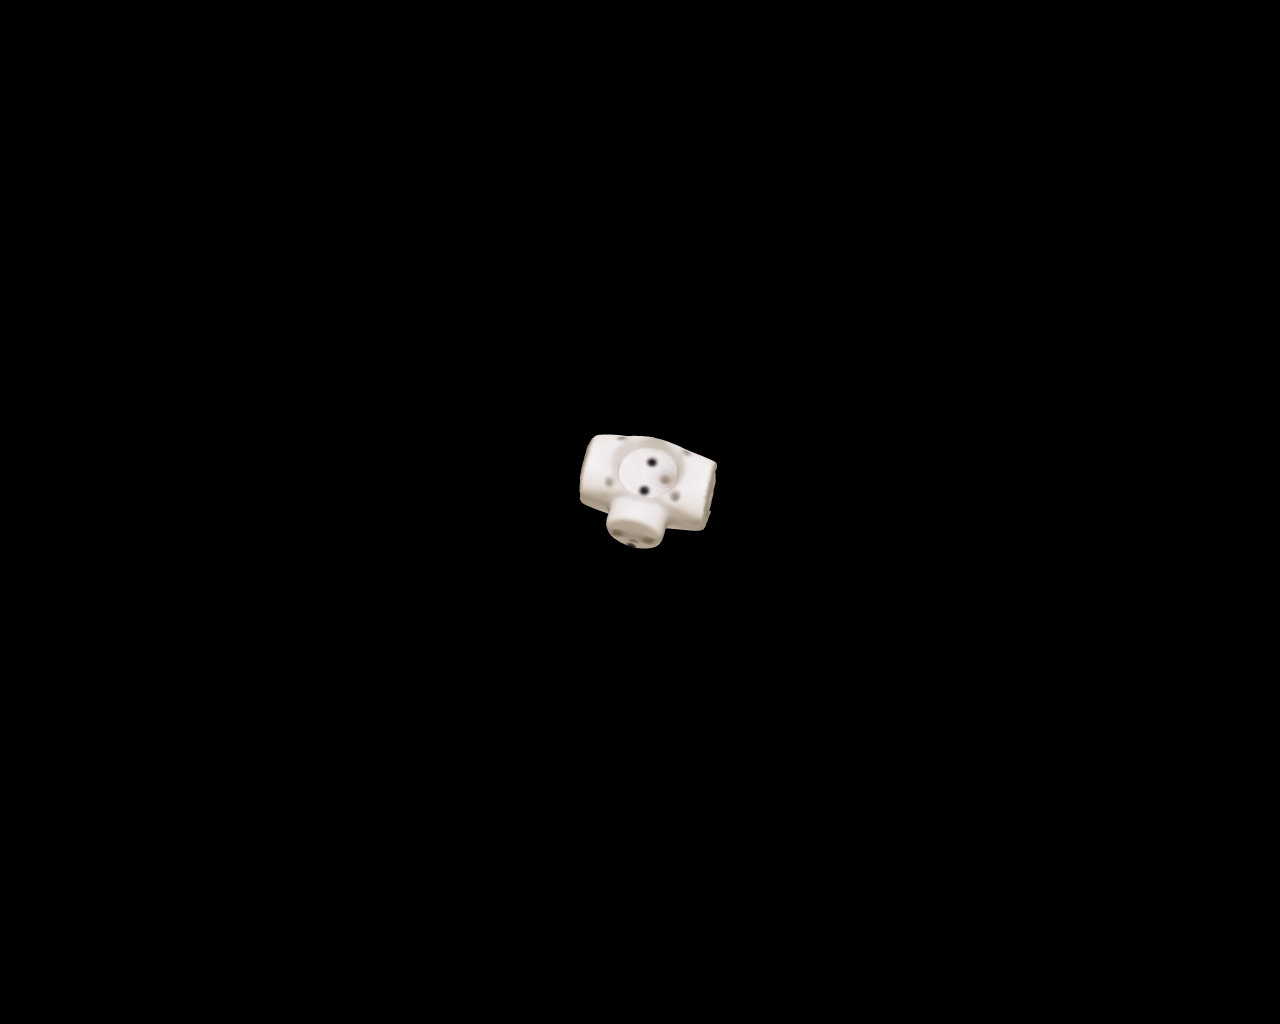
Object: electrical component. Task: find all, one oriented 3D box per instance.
[{"bbox_3d":[0.001,-0.003,0.650,0.077,0.079,0.044,14,-26,7],"label":"electrical component"}]
